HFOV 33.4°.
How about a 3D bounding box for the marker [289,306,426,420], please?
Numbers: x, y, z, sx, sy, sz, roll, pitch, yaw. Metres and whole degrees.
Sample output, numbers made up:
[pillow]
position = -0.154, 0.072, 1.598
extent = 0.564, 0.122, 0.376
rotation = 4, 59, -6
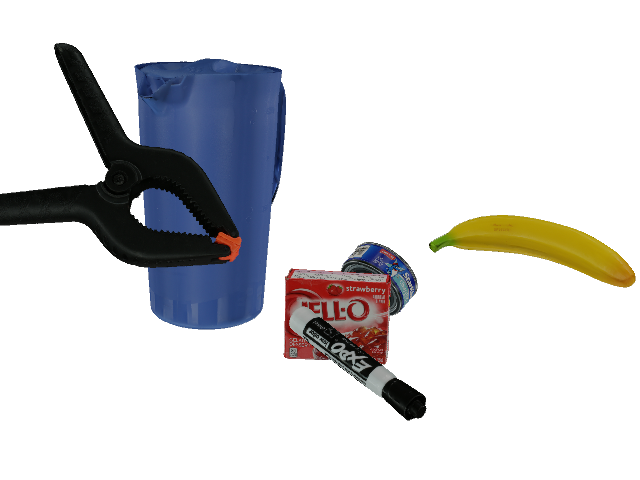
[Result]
[marker]
position = 0.024, 0.079, 0.693
extent = 0.020, 0.020, 0.121
rotation = 0, 25, -44

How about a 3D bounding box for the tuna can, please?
[tuna can]
position = 0.066, 0.045, 1.220
extent = 0.086, 0.086, 0.033
rotation = 0, 39, 48

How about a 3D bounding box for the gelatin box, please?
[gelatin box]
position = 0.014, 0.065, 0.906
extent = 0.089, 0.073, 0.030
rotation = 3, 16, 6

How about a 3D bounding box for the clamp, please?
[clamp]
position = -0.151, -0.050, 0.798
extent = 0.210, 0.164, 0.036
rotation = 22, -19, -1

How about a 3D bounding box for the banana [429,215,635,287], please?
[banana]
position = 0.210, 0.008, 1.039
extent = 0.198, 0.037, 0.069
rotation = 9, 47, 23

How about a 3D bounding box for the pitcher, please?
[pitcher]
position = -0.098, -0.048, 1.003
extent = 0.149, 0.243, 0.145
rotation = -1, 15, -11
